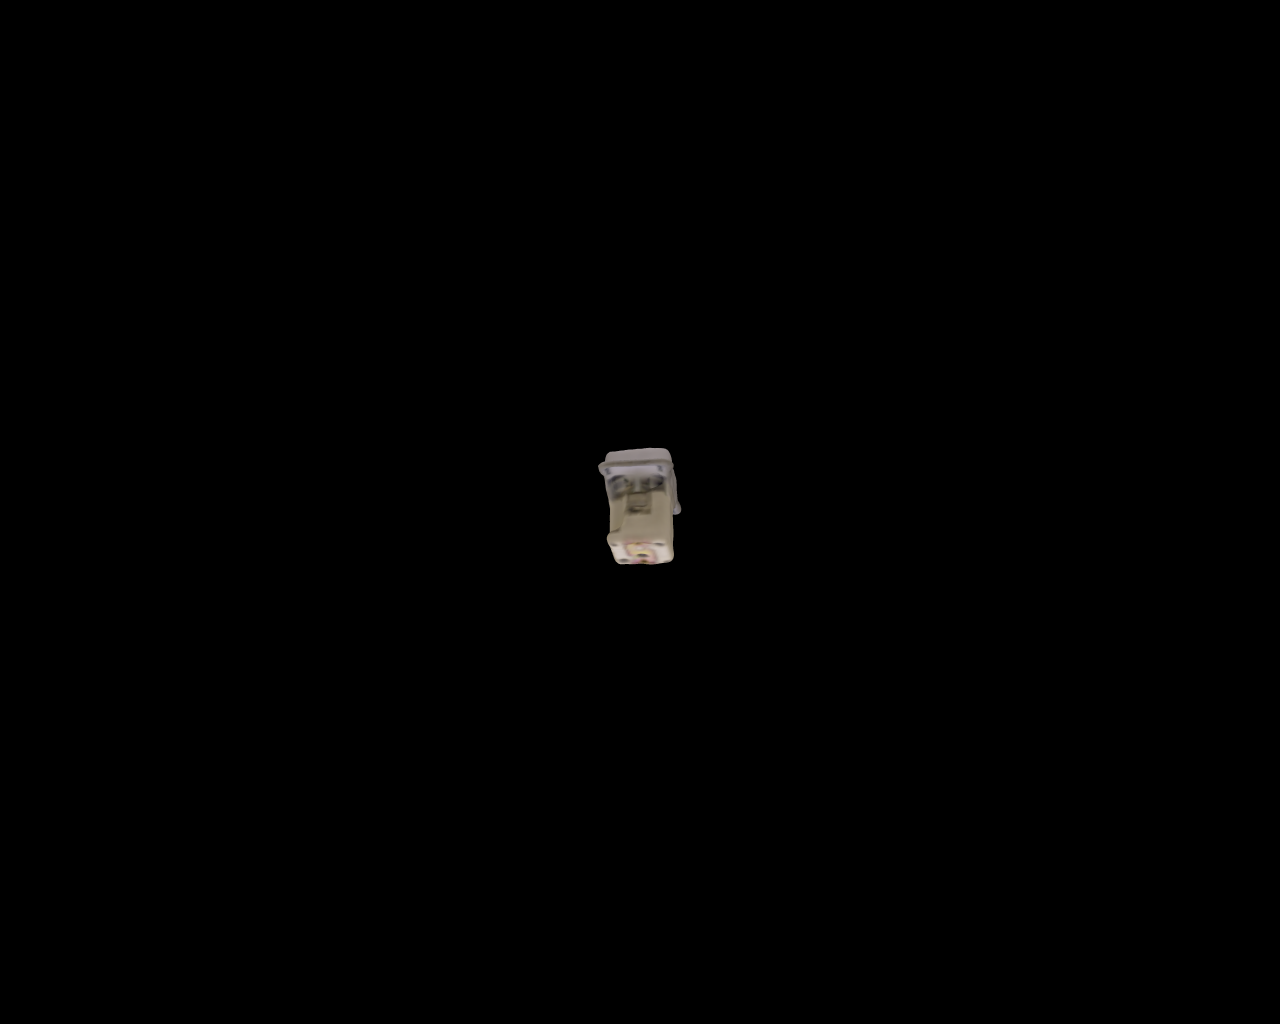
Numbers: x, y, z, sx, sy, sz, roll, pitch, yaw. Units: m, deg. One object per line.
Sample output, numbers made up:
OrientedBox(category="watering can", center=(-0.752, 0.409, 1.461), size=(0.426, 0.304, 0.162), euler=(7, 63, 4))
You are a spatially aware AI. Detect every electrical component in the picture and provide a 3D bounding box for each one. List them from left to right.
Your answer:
OrientedBox(category="electrical component", center=(0.001, -0.003, 0.650), size=(0.042, 0.064, 0.081), euler=(-3, -22, 7))
